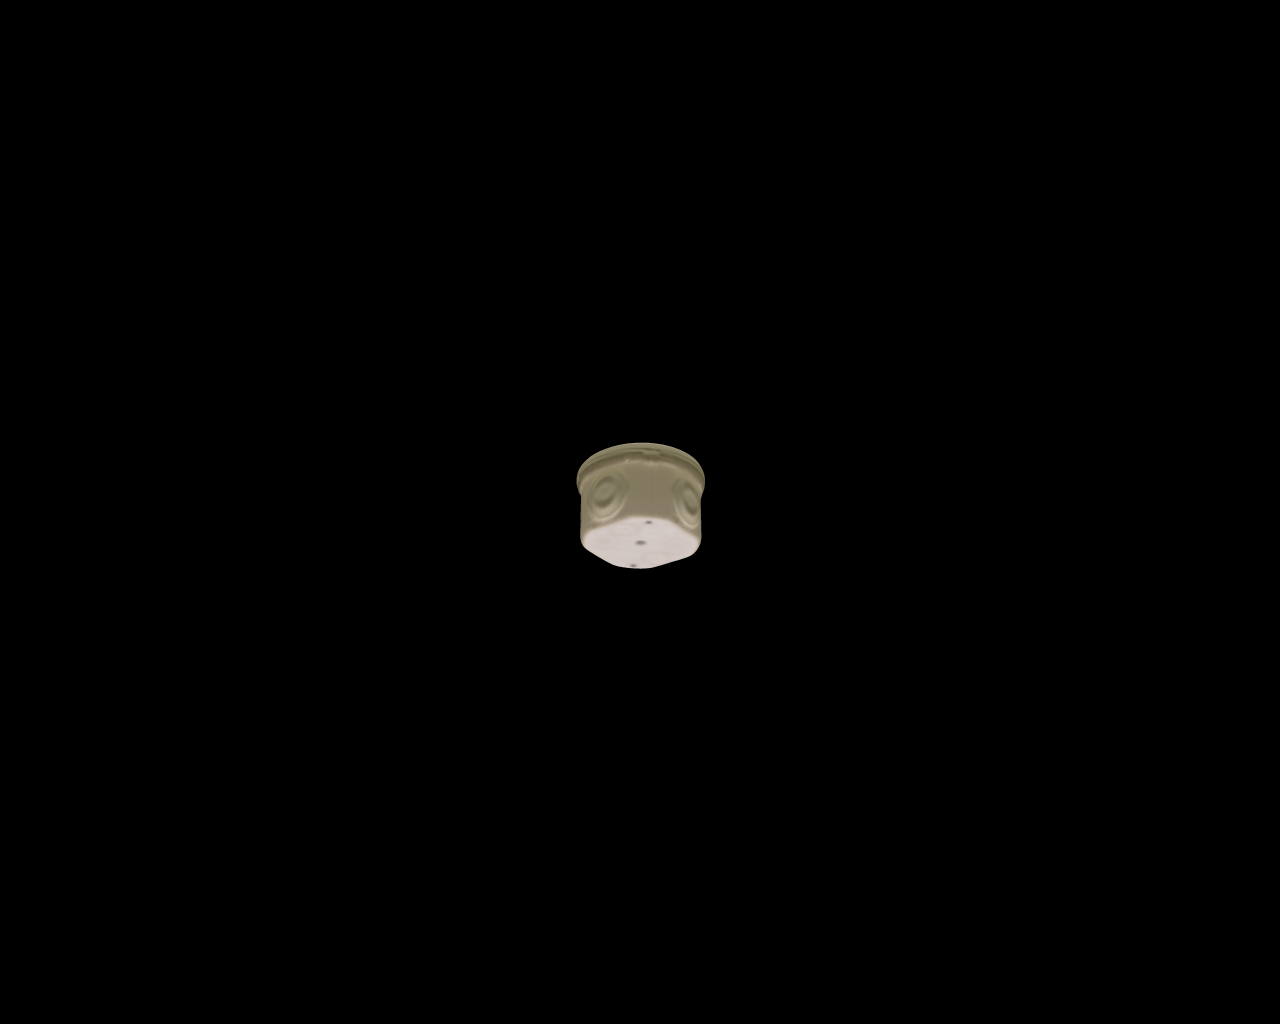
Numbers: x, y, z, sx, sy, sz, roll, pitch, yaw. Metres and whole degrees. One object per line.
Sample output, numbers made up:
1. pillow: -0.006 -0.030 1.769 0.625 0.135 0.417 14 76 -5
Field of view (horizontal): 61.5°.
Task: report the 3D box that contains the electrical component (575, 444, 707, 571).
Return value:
1. electrical component: 0.001 -0.003 0.650 0.080 0.051 0.080 0 -29 0
